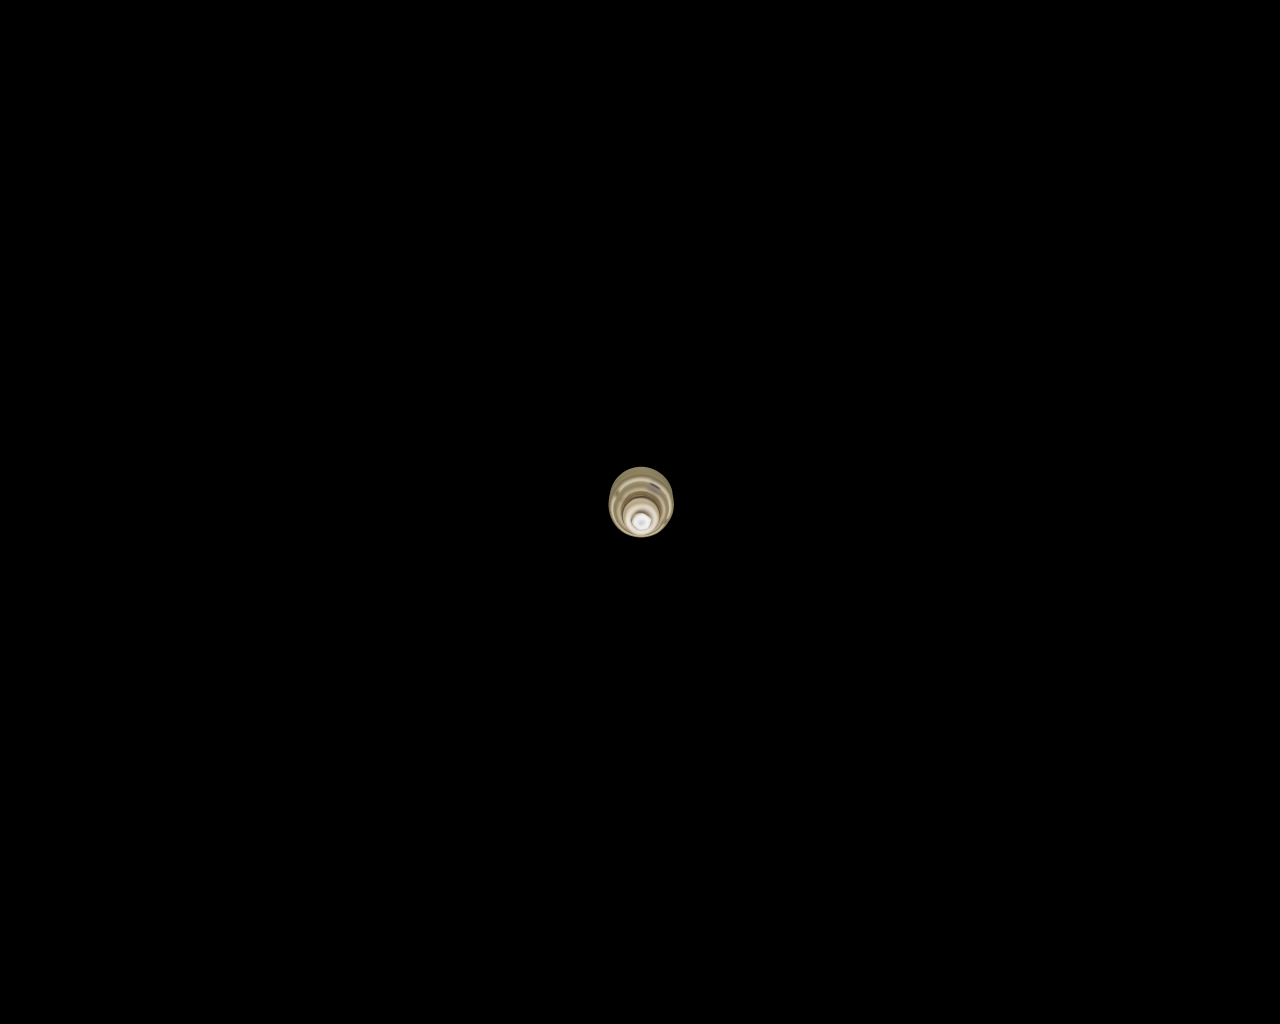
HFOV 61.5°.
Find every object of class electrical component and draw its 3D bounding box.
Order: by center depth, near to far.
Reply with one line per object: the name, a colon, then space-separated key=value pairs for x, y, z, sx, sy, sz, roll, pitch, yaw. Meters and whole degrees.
electrical component: x=0.001 y=-0.003 z=0.650 sx=0.040 sy=0.040 sz=0.078 roll=0 pitch=14 yaw=0
